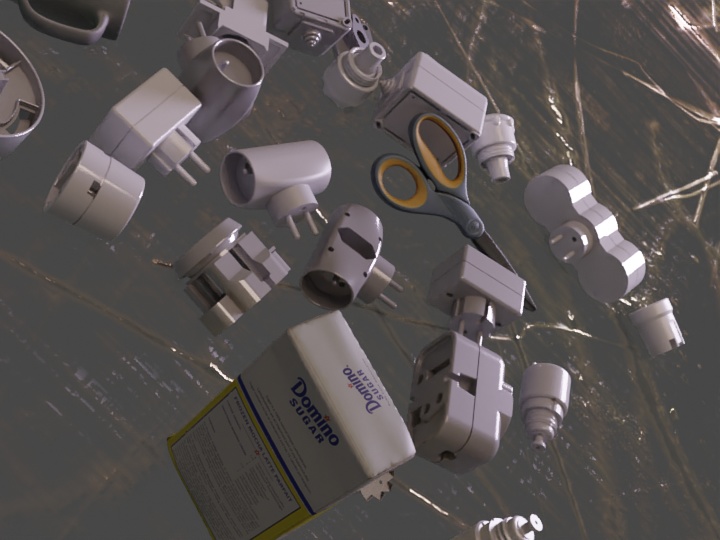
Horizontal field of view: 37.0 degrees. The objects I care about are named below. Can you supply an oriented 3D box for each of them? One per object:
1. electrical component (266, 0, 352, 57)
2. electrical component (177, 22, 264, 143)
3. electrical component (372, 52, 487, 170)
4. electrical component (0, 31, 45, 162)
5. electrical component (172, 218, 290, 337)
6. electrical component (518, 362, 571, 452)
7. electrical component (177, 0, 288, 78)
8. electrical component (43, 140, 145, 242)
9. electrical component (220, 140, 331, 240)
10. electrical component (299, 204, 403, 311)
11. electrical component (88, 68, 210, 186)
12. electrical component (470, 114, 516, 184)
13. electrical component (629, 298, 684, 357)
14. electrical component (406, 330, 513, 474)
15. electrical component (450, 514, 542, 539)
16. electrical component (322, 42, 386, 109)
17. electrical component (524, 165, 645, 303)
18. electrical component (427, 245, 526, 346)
[{"bbox_3d":[-0.050,-0.231,0.937,0.062,0.061,0.096,10,65,-34],"label":"electrical component"},{"bbox_3d":[-0.115,-0.150,0.816,0.044,0.077,0.079,-5,66,-40],"label":"electrical component"},{"bbox_3d":[0.058,-0.147,0.962,0.096,0.062,0.061,32,47,-18],"label":"electrical component"},{"bbox_3d":[-0.255,-0.117,0.693,0.099,0.064,0.099,20,52,-28],"label":"electrical component"},{"bbox_3d":[-0.093,0.001,0.750,0.057,0.058,0.078,49,44,-5],"label":"electrical component"},{"bbox_3d":[0.150,0.113,0.880,0.040,0.040,0.078,32,48,-18],"label":"electrical component"},{"bbox_3d":[-0.103,-0.198,0.882,0.081,0.042,0.063,23,49,-26],"label":"electrical component"},{"bbox_3d":[-0.177,-0.051,0.720,0.047,0.055,0.055,31,48,-24],"label":"electrical component"},{"bbox_3d":[-0.057,-0.059,0.827,0.077,0.043,0.079,-14,72,-43],"label":"electrical component"},{"bbox_3d":[0.000,0.000,0.833,0.079,0.043,0.077,37,46,-14],"label":"electrical component"},{"bbox_3d":[-0.142,-0.093,0.779,0.077,0.047,0.065,45,46,-7],"label":"electrical component"},{"bbox_3d":[0.126,-0.112,1.006,0.048,0.048,0.062,3,68,-37],"label":"electrical component"},{"bbox_3d":[0.284,0.055,1.026,0.040,0.040,0.046,-16,79,-43],"label":"electrical component"},{"bbox_3d":[0.076,0.102,0.819,0.059,0.054,0.095,28,48,-21],"label":"electrical component"},{"bbox_3d":[0.095,0.196,0.761,0.040,0.078,0.040,34,33,-26],"label":"electrical component"},{"bbox_3d":[-0.002,-0.171,0.930,0.043,0.062,0.043,20,52,-27],"label":"electrical component"},{"bbox_3d":[0.202,-0.029,1.005,0.074,0.052,0.138,-29,82,-45],"label":"electrical component"},{"bbox_3d":[0.094,0.032,0.883,0.066,0.047,0.076,31,48,-19],"label":"electrical component"}]
